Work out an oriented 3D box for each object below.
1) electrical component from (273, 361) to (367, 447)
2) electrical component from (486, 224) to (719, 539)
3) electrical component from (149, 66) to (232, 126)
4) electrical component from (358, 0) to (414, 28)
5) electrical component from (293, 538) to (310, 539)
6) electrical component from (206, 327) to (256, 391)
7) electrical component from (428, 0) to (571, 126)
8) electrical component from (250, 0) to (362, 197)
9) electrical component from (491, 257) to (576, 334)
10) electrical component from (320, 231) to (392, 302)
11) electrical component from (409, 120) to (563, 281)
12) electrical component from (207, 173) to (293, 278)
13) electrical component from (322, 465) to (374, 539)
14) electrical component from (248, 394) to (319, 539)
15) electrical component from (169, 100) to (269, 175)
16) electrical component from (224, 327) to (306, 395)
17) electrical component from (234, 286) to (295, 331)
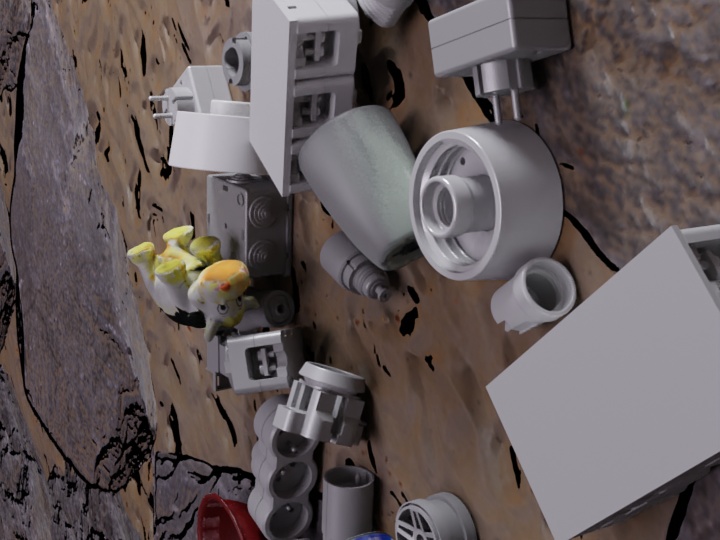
[{"bbox_3d":[-0.028,0.111,0.901,0.058,0.078,0.057,14,87,56],"label":"electrical component"},{"bbox_3d":[0.161,0.067,0.600,0.186,0.060,0.105,-51,54,49],"label":"electrical component"},{"bbox_3d":[-0.170,-0.161,1.058,0.047,0.077,0.065,-34,68,55],"label":"electrical component"},{"bbox_3d":[0.024,-0.210,0.772,0.081,0.043,0.043,-49,56,50],"label":"electrical component"},{"bbox_3d":[-0.059,0.275,0.962,0.099,0.099,0.064,-33,63,55],"label":"electrical component"},{"bbox_3d":[-0.121,0.082,1.065,0.064,0.042,0.081,21,115,53],"label":"electrical component"},{"bbox_3d":[0.090,-0.131,0.682,0.083,0.047,0.075,-6,92,58],"label":"electrical component"},{"bbox_3d":[-0.043,-0.147,0.841,0.089,0.062,0.150,-122,29,-46],"label":"electrical component"},{"bbox_3d":[0.110,0.018,0.690,0.046,0.040,0.040,-44,60,59],"label":"electrical component"},{"bbox_3d":[0.000,0.000,0.858,0.078,0.040,0.040,45,132,43],"label":"electrical component"},{"bbox_3d":[0.075,-0.044,0.712,0.108,0.060,0.108,18,111,55],"label":"electrical component"},{"bbox_3d":[-0.106,-0.043,1.009,0.100,0.048,0.099,24,117,53],"label":"electrical component"},{"bbox_3d":[-0.011,0.213,0.918,0.043,0.043,0.081,24,116,54],"label":"electrical component"},{"bbox_3d":[-0.078,0.178,1.008,0.074,0.052,0.138,38,128,55],"label":"electrical component"},{"bbox_3d":[-0.114,-0.119,0.955,0.108,0.108,0.060,16,104,55],"label":"electrical component"},{"bbox_3d":[-0.084,0.080,0.952,0.089,0.056,0.050,4,-103,-81],"label":"electrical component"},{"bbox_3d":[-0.091,0.036,1.012,0.065,0.044,0.044,-2,95,53],"label":"electrical component"}]
